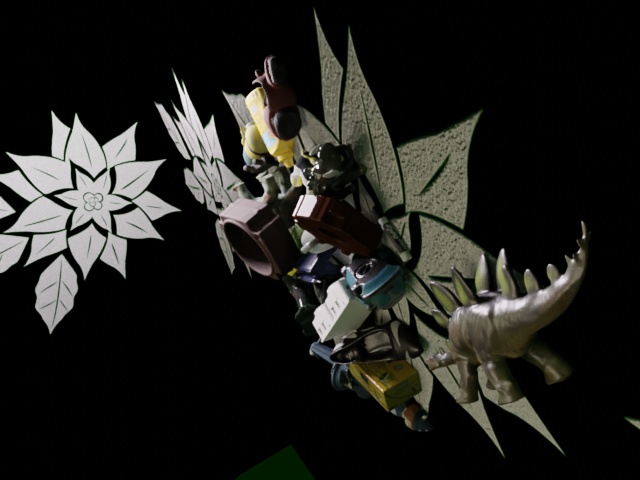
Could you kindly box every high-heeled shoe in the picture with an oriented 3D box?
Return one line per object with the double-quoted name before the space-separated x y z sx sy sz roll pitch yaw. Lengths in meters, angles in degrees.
"high-heeled shoe" 0.115 0.240 1.172 0.086 0.145 0.249 65 163 -4

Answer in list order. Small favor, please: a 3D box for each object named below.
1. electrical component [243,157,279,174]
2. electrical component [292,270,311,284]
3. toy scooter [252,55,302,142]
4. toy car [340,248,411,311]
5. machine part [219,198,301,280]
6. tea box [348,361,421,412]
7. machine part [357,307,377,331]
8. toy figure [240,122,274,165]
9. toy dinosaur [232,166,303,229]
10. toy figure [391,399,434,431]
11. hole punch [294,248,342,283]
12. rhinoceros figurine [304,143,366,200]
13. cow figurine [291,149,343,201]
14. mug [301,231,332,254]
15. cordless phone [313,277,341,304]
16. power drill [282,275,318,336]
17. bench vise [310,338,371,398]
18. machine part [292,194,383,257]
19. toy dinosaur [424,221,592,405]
"electrical component" -0.149 -0.192 1.386 0.063 0.094 0.021 -27 79 36
"electrical component" -0.019 0.066 1.382 0.078 0.102 0.045 28 -179 -21
"toy scooter" -0.100 -0.310 1.165 0.135 0.075 0.183 39 145 52
"toy car" 0.113 0.086 1.059 0.102 0.109 0.162 53 175 -21
"machine part" -0.158 -0.001 1.387 0.201 0.087 0.201 16 139 48
"tea box" 0.145 0.308 1.254 0.170 0.098 0.068 32 144 55
"machine part" 0.106 0.173 1.284 0.084 0.039 0.138 26 136 49
"toy figure" -0.159 -0.240 1.401 0.089 0.082 0.180 60 158 16
"toy dinosaur" -0.114 -0.086 1.420 0.192 0.131 0.405 63 160 -15
"toy figure" 0.207 0.405 1.279 0.064 0.058 0.155 30 -174 -40
"hole punch" 0.001 0.049 1.293 0.142 0.116 0.092 13 118 63
"rhinoceros figurine" 0.021 -0.128 1.016 0.073 0.112 0.190 62 169 14
"cow figurine" 0.004 -0.115 1.151 0.167 0.068 0.098 55 153 24
"mug" -0.002 -0.004 1.209 0.081 0.109 0.107 43 148 -5
"cordless phone" 0.020 0.133 1.398 0.184 0.089 0.146 -130 23 -52
"power drill" -0.042 0.176 1.558 0.207 0.086 0.231 -106 -7 -49
"bench vise" 0.055 0.328 1.455 0.241 0.129 0.223 19 153 41
"machine part" 0.032 -0.025 1.038 0.179 0.056 0.179 25 168 6
"toy dinosaur" 0.245 0.120 0.748 0.198 0.105 0.471 64 157 13
